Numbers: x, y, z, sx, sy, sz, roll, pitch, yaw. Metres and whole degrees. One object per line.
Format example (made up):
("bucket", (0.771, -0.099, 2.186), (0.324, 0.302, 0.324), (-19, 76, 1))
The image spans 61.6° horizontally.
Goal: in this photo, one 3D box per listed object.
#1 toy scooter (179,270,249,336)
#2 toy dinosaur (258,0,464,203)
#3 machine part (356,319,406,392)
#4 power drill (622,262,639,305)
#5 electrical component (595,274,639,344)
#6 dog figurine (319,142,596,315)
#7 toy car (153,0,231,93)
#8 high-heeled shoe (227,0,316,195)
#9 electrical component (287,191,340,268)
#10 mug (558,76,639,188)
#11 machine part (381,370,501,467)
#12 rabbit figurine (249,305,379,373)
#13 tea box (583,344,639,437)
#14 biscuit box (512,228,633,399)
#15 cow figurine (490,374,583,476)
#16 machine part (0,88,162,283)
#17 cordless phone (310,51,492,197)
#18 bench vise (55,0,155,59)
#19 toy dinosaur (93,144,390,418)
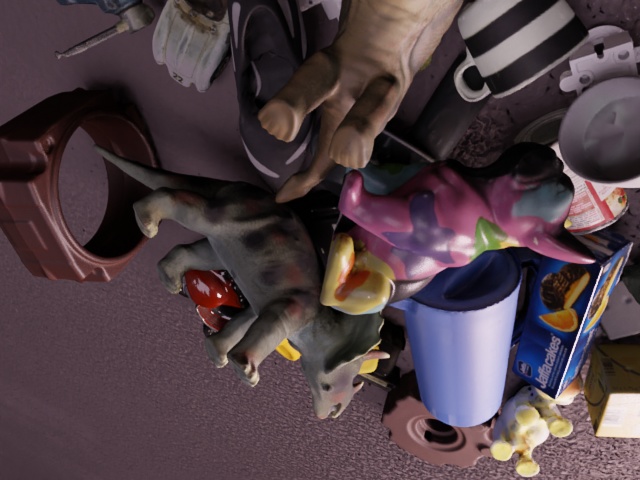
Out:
("toy scooter", (-0.129, 0.090, 0.794), (0.135, 0.075, 0.183), (2, 131, 23))
("toy dinosaur", (0.070, -0.209, 0.373), (0.105, 0.198, 0.471), (32, 125, 1))
("machine part", (0.090, 0.172, 0.789), (0.084, 0.039, 0.138), (25, 135, 15))
("power drill", (0.402, 0.004, 0.483), (0.232, 0.086, 0.207), (25, 137, 5))
("electrical component", (0.337, 0.078, 0.599), (0.102, 0.045, 0.078), (-38, 78, 38))
("dog figurine", (0.119, -0.002, 0.484), (0.219, 0.108, 0.191), (12, 116, 5))
("toy car", (-0.112, -0.235, 0.533), (0.073, 0.056, 0.201), (34, 132, -5))
("high-heeled shoe", (-0.042, -0.128, 0.517), (0.086, 0.145, 0.248), (-8, 122, -3))
("electrical component", (-0.001, -0.002, 0.673), (0.134, 0.058, 0.114), (-4, 123, 27))
("mug", (0.262, -0.078, 0.424), (0.110, 0.107, 0.080), (14, 99, 43))
("machine part", (0.181, 0.276, 0.819), (0.180, 0.056, 0.179), (13, 131, 16))
("rabbit figurine", (-0.018, 0.110, 0.726), (0.173, 0.122, 0.162), (11, 166, -18))
("tea box", (0.399, 0.171, 0.604), (0.170, 0.068, 0.098), (-2, 132, 10))
("biscuit box", (0.266, 0.079, 0.583), (0.063, 0.059, 0.202), (34, 139, 39))
("cow figurine", (0.289, 0.218, 0.711), (0.068, 0.098, 0.167), (27, 114, 8))
("machine part", (-0.282, -0.064, 0.650), (0.087, 0.201, 0.200), (2, 127, 18))
("cordless phone", (0.080, -0.119, 0.541), (0.146, 0.089, 0.184), (31, 122, -1))
("bench vise", (-0.191, -0.300, 0.466), (0.241, 0.129, 0.223), (-2, 115, 42))
("toy dinosaur", (-0.069, 0.020, 0.593), (0.405, 0.192, 0.131), (58, 152, 5))
